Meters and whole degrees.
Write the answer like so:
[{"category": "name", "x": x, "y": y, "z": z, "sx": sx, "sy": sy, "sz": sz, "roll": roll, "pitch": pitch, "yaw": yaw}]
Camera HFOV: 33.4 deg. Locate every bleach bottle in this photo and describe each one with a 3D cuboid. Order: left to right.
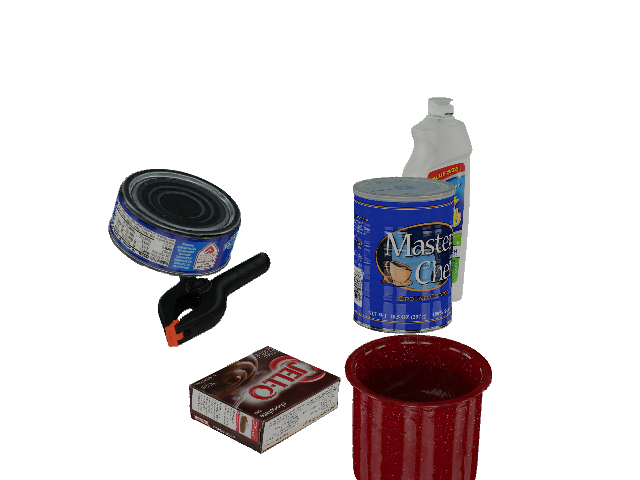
[{"category": "bleach bottle", "x": 0.133, "y": -0.049, "z": 1.310, "sx": 0.102, "sy": 0.251, "sz": 0.068, "roll": -4, "pitch": 17, "yaw": -17}]

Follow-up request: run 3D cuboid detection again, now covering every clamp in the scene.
[{"category": "clamp", "x": -0.130, "y": 0.060, "z": 1.250, "sx": 0.120, "sy": 0.039, "sz": 0.171, "roll": -4, "pitch": 38, "yaw": 15}]

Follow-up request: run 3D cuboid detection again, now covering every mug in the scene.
[{"category": "mug", "x": 0.067, "y": 0.113, "z": 0.699, "sx": 0.093, "sy": 0.081, "sz": 0.117, "roll": 11, "pitch": 25, "yaw": 25}]

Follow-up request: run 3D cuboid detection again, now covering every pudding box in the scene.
[{"category": "pudding box", "x": -0.050, "y": 0.143, "z": 0.974, "sx": 0.090, "sy": 0.039, "sz": 0.113, "roll": 18, "pitch": 28, "yaw": 34}]

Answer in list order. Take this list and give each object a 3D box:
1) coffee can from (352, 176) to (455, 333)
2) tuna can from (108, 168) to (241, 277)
[{"category": "coffee can", "x": 0.084, "y": 0.013, "z": 1.086, "sx": 0.103, "sy": 0.140, "sz": 0.103, "roll": 0, "pitch": 13, "yaw": 0}, {"category": "tuna can", "x": -0.098, "y": -0.014, "z": 0.722, "sx": 0.086, "sy": 0.034, "sz": 0.086, "roll": 16, "pitch": 29, "yaw": -9}]
